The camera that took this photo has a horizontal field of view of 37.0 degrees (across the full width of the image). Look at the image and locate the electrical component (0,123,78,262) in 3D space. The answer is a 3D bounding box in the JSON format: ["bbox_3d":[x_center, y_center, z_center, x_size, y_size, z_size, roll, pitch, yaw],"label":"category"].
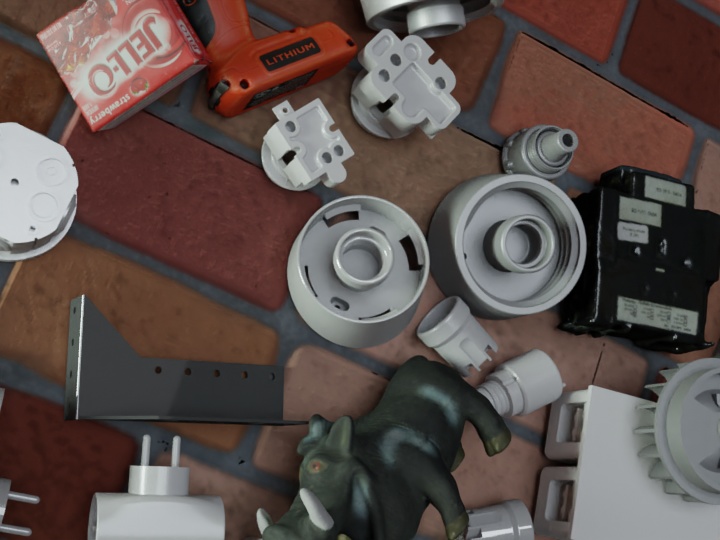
[{"bbox_3d":[-0.214,-0.048,0.660,0.080,0.051,0.080,4,79,-21],"label":"electrical component"}]

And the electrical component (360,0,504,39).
[{"bbox_3d":[0.051,-0.199,0.762,0.108,0.108,0.060,-8,89,-22],"label":"electrical component"}]

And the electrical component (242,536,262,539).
[{"bbox_3d":[-0.082,0.218,0.661,0.095,0.054,0.059,-38,95,-23],"label":"electrical component"}]

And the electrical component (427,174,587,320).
[{"bbox_3d":[0.108,-0.017,0.764,0.108,0.060,0.108,0,89,-14],"label":"electrical component"}]

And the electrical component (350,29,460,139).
[{"bbox_3d":[0.027,-0.126,0.764,0.078,0.057,0.058,46,68,-8],"label":"electrical component"}]

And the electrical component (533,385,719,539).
[{"bbox_3d":[0.225,0.159,0.787,0.186,0.060,0.105,16,75,-18],"label":"electrical component"}]

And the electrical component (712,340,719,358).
[{"bbox_3d":[0.343,0.061,0.849,0.089,0.062,0.150,35,70,-12],"label":"electrical component"}]

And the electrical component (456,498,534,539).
[{"bbox_3d":[0.091,0.181,0.743,0.046,0.040,0.040,-4,82,-17],"label":"electrical component"}]

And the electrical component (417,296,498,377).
[{"bbox_3d":[0.069,0.048,0.759,0.046,0.040,0.040,47,68,-13],"label":"electrical component"}]

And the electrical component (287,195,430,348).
[{"bbox_3d":[0.000,0.000,0.740,0.099,0.064,0.099,3,73,-8],"label":"electrical component"}]

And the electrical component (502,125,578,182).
[{"bbox_3d":[0.138,-0.088,0.797,0.048,0.062,0.048,4,79,-21],"label":"electrical component"}]

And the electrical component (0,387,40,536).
[{"bbox_3d":[-0.225,0.136,0.621,0.074,0.052,0.138,15,76,-18],"label":"electrical component"}]

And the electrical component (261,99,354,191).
[{"bbox_3d":[-0.039,-0.081,0.731,0.048,0.055,0.066,-34,94,-23],"label":"electrical component"}]

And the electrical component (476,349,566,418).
[{"bbox_3d":[0.107,0.086,0.765,0.078,0.040,0.040,-21,89,-23],"label":"electrical component"}]

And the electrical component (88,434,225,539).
[{"bbox_3d":[-0.125,0.142,0.664,0.077,0.043,0.079,6,78,-20],"label":"electrical component"}]
